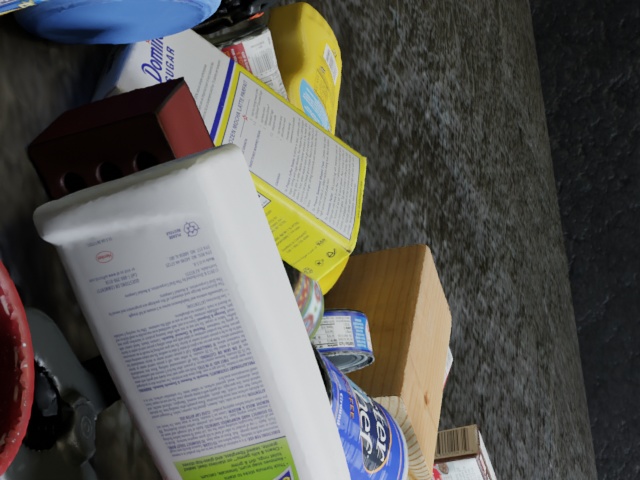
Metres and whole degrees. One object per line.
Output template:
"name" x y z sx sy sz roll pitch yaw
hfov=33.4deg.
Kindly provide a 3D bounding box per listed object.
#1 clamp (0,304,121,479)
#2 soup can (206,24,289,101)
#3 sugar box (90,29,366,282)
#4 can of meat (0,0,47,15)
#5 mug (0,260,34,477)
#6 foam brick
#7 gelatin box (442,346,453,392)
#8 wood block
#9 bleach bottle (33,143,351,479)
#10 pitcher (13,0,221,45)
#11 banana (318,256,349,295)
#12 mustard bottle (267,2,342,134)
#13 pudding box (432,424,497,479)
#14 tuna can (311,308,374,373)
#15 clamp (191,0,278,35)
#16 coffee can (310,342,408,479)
"clamp" -0.120 0.081 0.493 0.210 0.036 0.164 60 24 -50
"soup can" -0.052 -0.091 0.743 0.068 0.069 0.102 -55 130 -65
"sugar box" -0.052 -0.059 0.648 0.176 0.048 0.093 33 39 -21
"can of meat" -0.151 -0.136 0.459 0.057 0.084 0.102 60 26 -44
"mug" -0.155 0.052 0.339 0.093 0.082 0.117 60 26 -43
"foam brick" -0.101 -0.045 0.559 0.051 0.078 0.053 -68 139 -58
"gelatin box" 0.078 0.123 0.981 0.089 0.073 0.030 -53 127 -65
"wood block" 0.050 0.100 0.888 0.206 0.090 0.091 -72 146 -56
"bleach bottle" -0.045 0.087 0.511 0.068 0.103 0.251 -38 112 -69
"pitcher" -0.108 -0.232 0.558 0.144 0.149 0.243 -2 84 -71
"banana" -0.014 0.017 0.810 0.069 0.037 0.197 -67 162 -1
"mustard bottle" -0.019 -0.097 0.854 0.096 0.058 0.191 67 21 -45
"pudding box" 0.092 0.209 0.908 0.039 0.114 0.090 -80 153 -53
"tuna can" -0.006 0.074 0.748 0.086 0.086 0.034 31 48 -65
"clamp" -0.069 -0.162 0.726 0.171 0.120 0.039 -119 -172 -85
"coffee can" -0.014 0.124 0.668 0.140 0.103 0.103 48 35 -55
